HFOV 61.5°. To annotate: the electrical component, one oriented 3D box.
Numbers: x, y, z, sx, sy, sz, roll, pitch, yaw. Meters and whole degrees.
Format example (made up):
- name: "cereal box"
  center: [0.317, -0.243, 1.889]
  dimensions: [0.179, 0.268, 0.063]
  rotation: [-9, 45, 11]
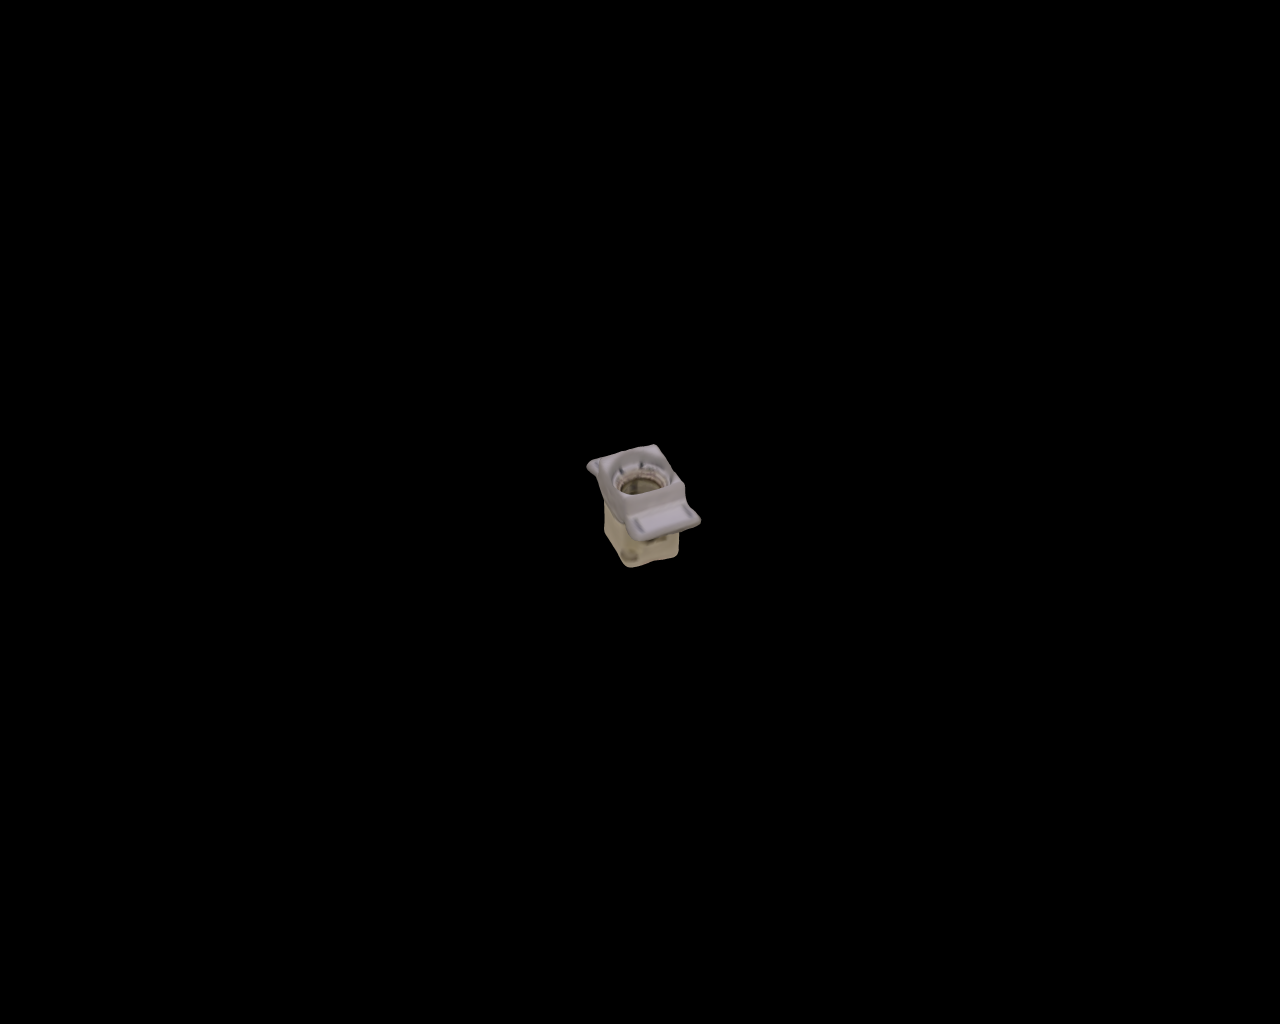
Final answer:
- name: "electrical component"
  center: [0.001, -0.003, 0.650]
  dimensions: [0.042, 0.063, 0.081]
  rotation: [-14, 42, -16]
